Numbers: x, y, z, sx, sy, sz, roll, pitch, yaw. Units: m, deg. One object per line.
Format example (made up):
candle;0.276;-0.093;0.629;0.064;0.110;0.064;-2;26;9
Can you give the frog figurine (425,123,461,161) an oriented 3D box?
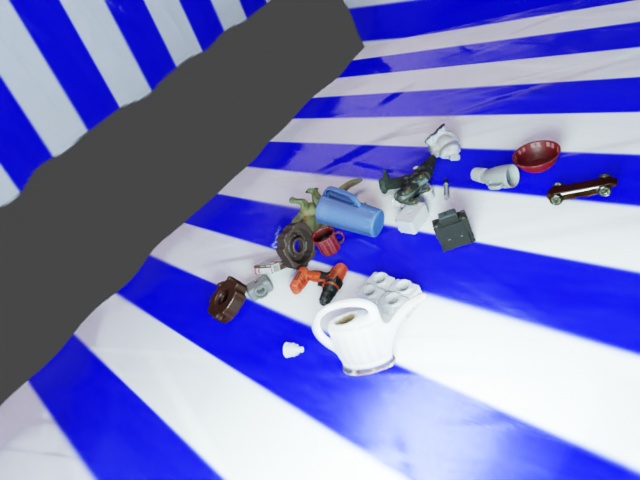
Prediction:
frog figurine;0.521;-0.379;2.114;0.139;0.120;0.161;-32;67;-20

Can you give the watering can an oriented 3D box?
watering can;0.145;0.253;1.389;0.346;0.222;0.106;-13;17;25

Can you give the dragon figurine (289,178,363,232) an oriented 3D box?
dragon figurine;0.006;-0.108;2.137;0.408;0.120;0.249;-23;49;13
